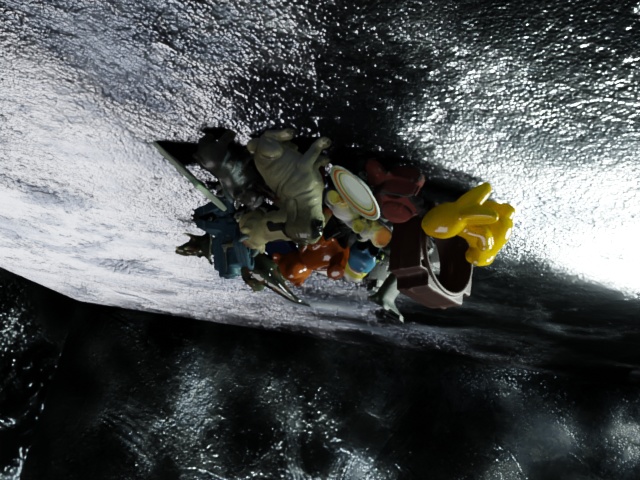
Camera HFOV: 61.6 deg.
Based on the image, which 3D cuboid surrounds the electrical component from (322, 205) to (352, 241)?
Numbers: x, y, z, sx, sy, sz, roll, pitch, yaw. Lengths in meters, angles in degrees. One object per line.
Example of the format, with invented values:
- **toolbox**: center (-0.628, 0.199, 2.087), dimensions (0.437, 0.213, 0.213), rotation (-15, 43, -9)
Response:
- **electrical component**: center (0.036, -0.042, 1.200), dimensions (0.048, 0.075, 0.119), rotation (-34, 169, 28)

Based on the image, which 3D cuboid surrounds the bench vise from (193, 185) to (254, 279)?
- **bench vise**: center (-0.161, -0.027, 1.236), dimensions (0.241, 0.223, 0.128), rotation (-7, 161, 1)

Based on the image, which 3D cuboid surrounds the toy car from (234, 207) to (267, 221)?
- **toy car**: center (-0.189, -0.049, 1.379), dimensions (0.073, 0.056, 0.202), rotation (27, 155, -38)

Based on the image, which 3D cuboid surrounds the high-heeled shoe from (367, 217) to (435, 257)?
- **high-heeled shoe**: center (0.170, -0.040, 1.244), dimensions (0.248, 0.145, 0.086), rotation (46, 136, -11)

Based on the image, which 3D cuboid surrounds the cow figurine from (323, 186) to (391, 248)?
- **cow figurine**: center (0.075, -0.049, 1.133), dimensions (0.167, 0.068, 0.098), rotation (48, 170, -9)

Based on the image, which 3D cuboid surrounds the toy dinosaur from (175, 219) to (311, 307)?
- **toy dinosaur**: center (-0.204, 0.062, 1.490), dimensions (0.405, 0.131, 0.192), rotation (25, 173, 14)

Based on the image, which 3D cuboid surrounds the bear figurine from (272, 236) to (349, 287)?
- **bear figurine**: center (-0.031, 0.050, 1.259), dimensions (0.196, 0.132, 0.120), rotation (-28, 100, 25)

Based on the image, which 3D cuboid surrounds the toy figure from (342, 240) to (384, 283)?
- **toy figure**: center (0.103, 0.047, 1.318), dimensions (0.082, 0.089, 0.180), rotation (49, 152, 13)

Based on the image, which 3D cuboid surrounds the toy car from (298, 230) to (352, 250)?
- **toy car**: center (-0.003, -0.004, 1.345), dimensions (0.103, 0.109, 0.162), rotation (42, 139, -25)

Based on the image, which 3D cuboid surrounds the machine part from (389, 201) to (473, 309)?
- **machine part**: center (0.244, 0.033, 1.149), dimensions (0.087, 0.201, 0.201), rotation (-12, 149, 44)

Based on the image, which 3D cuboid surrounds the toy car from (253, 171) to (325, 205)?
- **toy car**: center (-0.081, -0.098, 1.191), dimensions (0.202, 0.053, 0.089), rotation (24, 161, -36)

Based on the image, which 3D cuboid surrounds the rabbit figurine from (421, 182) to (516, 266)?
- **rabbit figurine**: center (0.287, -0.031, 1.047), dimensions (0.173, 0.122, 0.162), rotation (7, 151, -19)

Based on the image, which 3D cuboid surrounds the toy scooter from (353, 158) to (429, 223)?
- **toy scooter**: center (0.154, -0.092, 1.026), dimensions (0.135, 0.075, 0.183), rotation (5, 152, 39)

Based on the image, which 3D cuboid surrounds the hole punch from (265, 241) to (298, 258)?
- **hole punch**: center (-0.104, -0.001, 1.429), dimensions (0.142, 0.092, 0.115), rotation (-4, 152, 46)

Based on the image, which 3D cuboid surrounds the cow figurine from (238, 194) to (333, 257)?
- **cow figurine**: center (-0.084, -0.029, 1.108), dimensions (0.195, 0.127, 0.085), rotation (3, 143, 31)

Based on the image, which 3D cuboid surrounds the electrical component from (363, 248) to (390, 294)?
- **electrical component**: center (0.166, 0.079, 1.431), dimensions (0.115, 0.134, 0.058), rotation (19, 162, -20)

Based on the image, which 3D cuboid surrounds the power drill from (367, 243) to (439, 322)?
- **power drill**: center (0.227, 0.103, 1.369), dimensions (0.232, 0.207, 0.086), rotation (35, 179, -29)

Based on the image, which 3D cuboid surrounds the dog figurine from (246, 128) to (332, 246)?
- **dog figurine**: center (-0.065, -0.093, 0.982), dimensions (0.172, 0.190, 0.121), rotation (8, 161, 13)

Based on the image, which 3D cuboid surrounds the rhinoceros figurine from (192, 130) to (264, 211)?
- **rhinoceros figurine**: center (-0.170, -0.130, 1.057), dimensions (0.073, 0.112, 0.190), rotation (-2, 149, 28)
